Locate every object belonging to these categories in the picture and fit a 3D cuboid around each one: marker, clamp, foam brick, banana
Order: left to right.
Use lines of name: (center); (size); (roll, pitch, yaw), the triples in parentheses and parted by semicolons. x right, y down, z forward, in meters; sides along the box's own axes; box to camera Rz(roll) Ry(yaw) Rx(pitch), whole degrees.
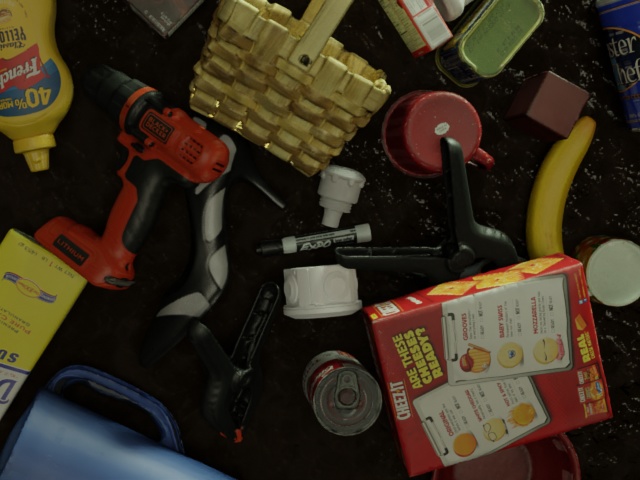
clamp: (-0.093, 0.130, 1.061); (0.120, 0.039, 0.171); (-11, 117, -45)
marker: (-0.007, 0.001, 1.107); (0.121, 0.020, 0.020); (-9, 95, -7)
clamp: (0.125, 0.017, 1.072); (0.164, 0.036, 0.209); (-40, 119, 8)
foam brick: (0.233, -0.136, 1.098); (0.051, 0.078, 0.053); (28, 90, -7)
banana: (0.251, -0.031, 1.120); (0.070, 0.037, 0.198); (1, 85, 22)

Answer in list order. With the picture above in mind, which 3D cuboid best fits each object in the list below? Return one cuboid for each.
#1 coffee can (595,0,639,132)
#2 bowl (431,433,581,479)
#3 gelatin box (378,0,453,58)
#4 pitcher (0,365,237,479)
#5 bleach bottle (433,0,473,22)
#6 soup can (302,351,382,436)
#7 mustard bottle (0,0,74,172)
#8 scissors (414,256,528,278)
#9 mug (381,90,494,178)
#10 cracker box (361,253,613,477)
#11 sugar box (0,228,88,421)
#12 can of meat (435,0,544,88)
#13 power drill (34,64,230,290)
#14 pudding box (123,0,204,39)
coffee can: (0.351, -0.192, 1.097); (0.102, 0.103, 0.140); (-17, 96, -6)
bowl: (0.190, 0.251, 1.132); (0.162, 0.055, 0.162); (0, 94, -7)
gelatin box: (0.092, -0.231, 1.076); (0.030, 0.073, 0.089); (-33, 97, -5)
pitcher: (-0.193, 0.240, 1.055); (0.242, 0.145, 0.149); (25, 103, -12)
bleach bottle: (0.203, -0.333, 1.088); (0.250, 0.068, 0.102); (-35, 110, -8)
soup can: (0.020, 0.152, 1.080); (0.068, 0.102, 0.068); (-1, 94, -7)
mustard bottle: (-0.292, -0.162, 1.039); (0.096, 0.058, 0.191); (-11, 96, -5)
scissors: (0.134, 0.055, 1.131); (0.201, 0.016, 0.096); (-1, 94, -7)
mug: (0.125, -0.103, 1.085); (0.117, 0.081, 0.093); (31, 90, -8)
cracker box: (0.164, 0.120, 1.052); (0.213, 0.072, 0.164); (-15, 101, -5)
sugar box: (-0.312, 0.085, 1.061); (0.093, 0.048, 0.176); (31, 89, -8)
can of meat: (0.172, -0.208, 1.082); (0.057, 0.084, 0.102); (40, 88, -8)
power drill: (-0.199, -0.061, 1.039); (0.185, 0.057, 0.188); (36, 99, 24)
pudding box: (-0.163, -0.269, 1.057); (0.113, 0.039, 0.090); (44, 87, -9)
